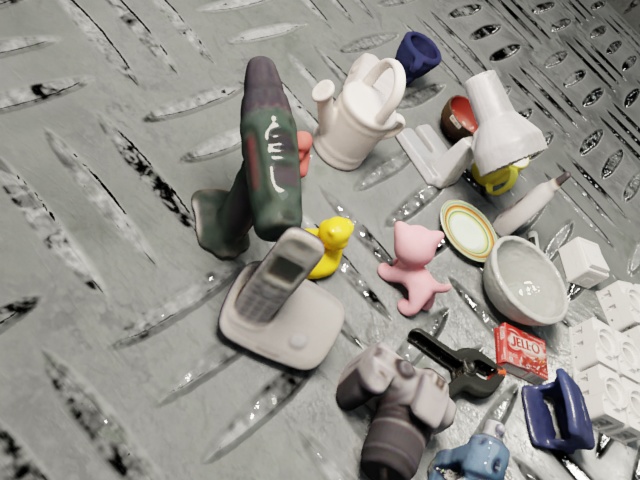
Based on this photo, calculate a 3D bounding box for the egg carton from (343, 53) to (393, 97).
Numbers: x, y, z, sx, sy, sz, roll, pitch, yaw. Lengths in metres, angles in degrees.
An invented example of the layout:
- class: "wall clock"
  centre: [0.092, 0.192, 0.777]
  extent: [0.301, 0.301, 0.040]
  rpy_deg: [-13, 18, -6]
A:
- class: "egg carton"
  centre: [0.098, -0.288, 1.089]
  extent: [0.107, 0.069, 0.150]
  rpy_deg: [29, 47, -13]

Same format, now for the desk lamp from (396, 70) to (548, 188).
- class: "desk lamp"
  centre: [0.272, -0.183, 1.030]
  extent: [0.118, 0.213, 0.203]
  rpy_deg: [-20, 72, -41]

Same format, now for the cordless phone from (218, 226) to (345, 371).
- class: "cordless phone"
  centre: [-0.024, 0.067, 0.672]
  extent: [0.148, 0.184, 0.094]
  rpy_deg: [25, 48, -16]

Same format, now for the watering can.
- class: "watering can"
  centre: [0.068, -0.208, 0.925]
  extent: [0.173, 0.193, 0.101]
  rpy_deg: [-15, 68, -40]

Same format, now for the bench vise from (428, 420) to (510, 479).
- class: "bench vise"
  centre: [0.193, 0.289, 0.634]
  extent: [0.122, 0.219, 0.207]
  rpy_deg: [18, 51, -22]

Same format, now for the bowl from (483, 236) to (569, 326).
- class: "bowl"
  centre: [0.337, 0.081, 0.981]
  extent: [0.168, 0.074, 0.167]
  rpy_deg: [18, 51, -23]

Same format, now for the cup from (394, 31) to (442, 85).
- class: "cup"
  centre: [0.188, -0.360, 1.183]
  extent: [0.092, 0.094, 0.118]
  rpy_deg: [30, 47, -12]

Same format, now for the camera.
- class: "camera"
  centre: [0.092, 0.217, 0.701]
  extent: [0.143, 0.100, 0.137]
  rpy_deg: [38, 46, -5]

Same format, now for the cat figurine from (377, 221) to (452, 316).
- class: "cat figurine"
  centre: [0.148, 0.034, 0.858]
  extent: [0.067, 0.117, 0.127]
  rpy_deg: [-18, 70, -41]

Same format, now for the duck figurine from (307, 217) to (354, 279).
- class: "duck figurine"
  centre: [0.007, 0.003, 0.808]
  extent: [0.077, 0.086, 0.105]
  rpy_deg: [50, 46, 7]

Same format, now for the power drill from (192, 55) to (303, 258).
- class: "power drill"
  centre: [-0.091, -0.082, 0.718]
  extent: [0.076, 0.208, 0.229]
  rpy_deg: [2, 58, -32]

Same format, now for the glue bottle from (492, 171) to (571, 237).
- class: "glue bottle"
  centre: [0.397, -0.073, 1.062]
  extent: [0.037, 0.173, 0.078]
  rpy_deg: [44, 46, 2]

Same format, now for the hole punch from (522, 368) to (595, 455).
- class: "hole punch"
  centre: [0.374, 0.258, 0.867]
  extent: [0.101, 0.091, 0.108]
  rpy_deg: [18, 50, -22]

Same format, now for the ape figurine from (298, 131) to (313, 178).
- class: "ape figurine"
  centre: [-0.043, -0.131, 0.866]
  extent: [0.076, 0.092, 0.078]
  rpy_deg: [-31, 79, -43]
